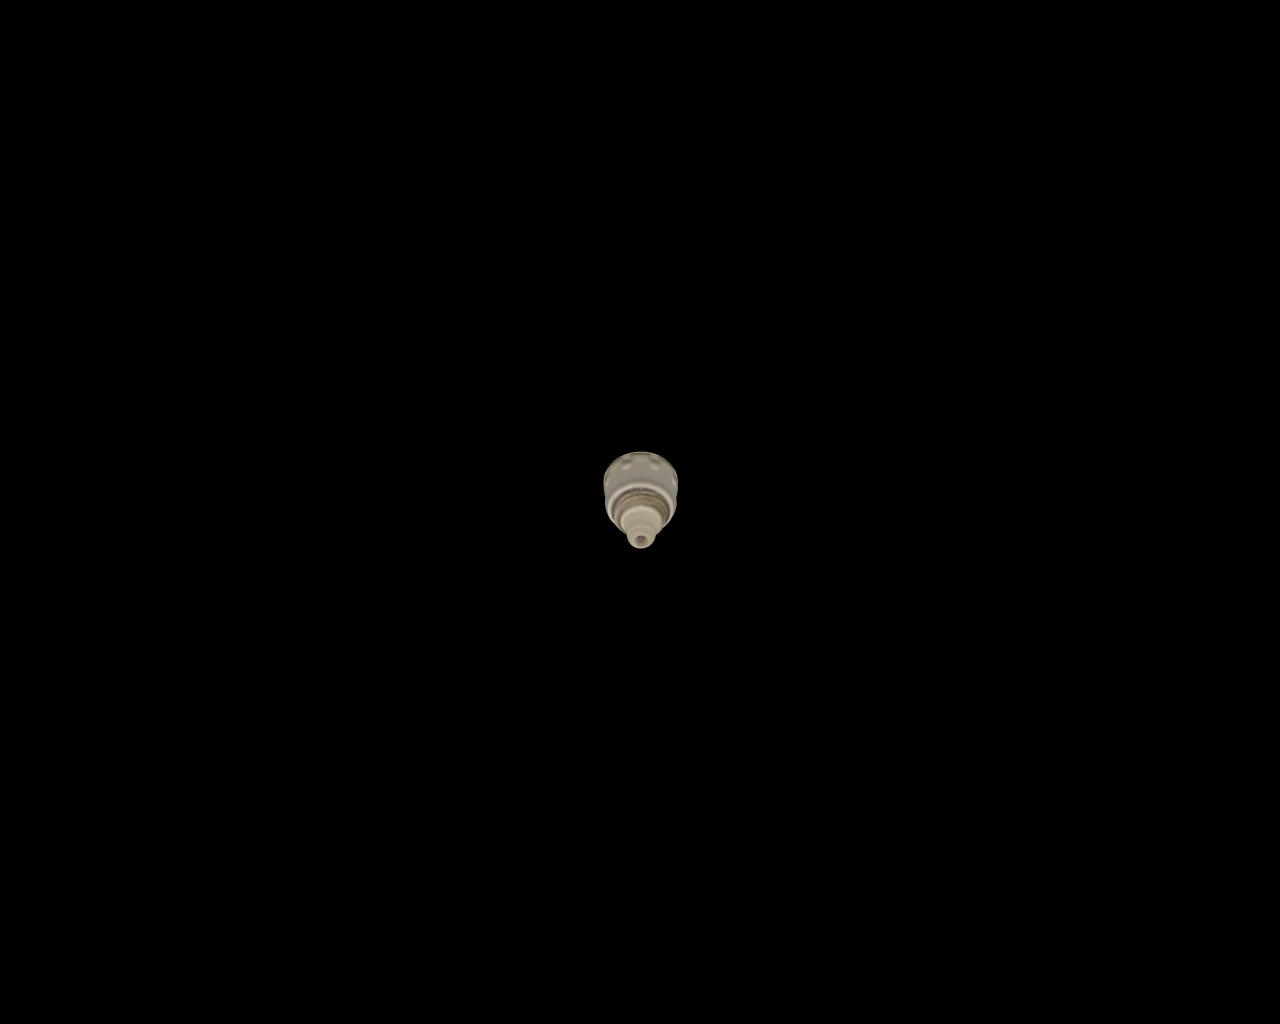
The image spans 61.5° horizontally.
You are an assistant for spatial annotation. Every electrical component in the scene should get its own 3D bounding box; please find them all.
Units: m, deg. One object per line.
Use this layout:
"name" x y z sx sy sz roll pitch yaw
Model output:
"electrical component" 0.001 -0.003 0.650 0.048 0.048 0.062 0 41 0
